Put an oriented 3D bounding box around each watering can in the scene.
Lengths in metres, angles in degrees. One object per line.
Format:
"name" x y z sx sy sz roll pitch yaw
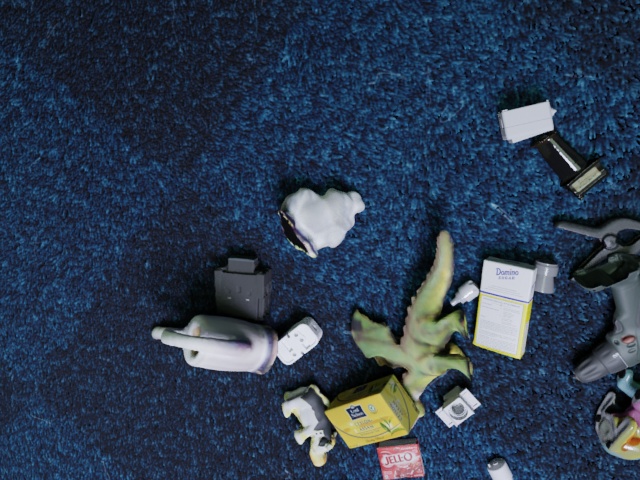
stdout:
"watering can" -0.223 0.210 1.071 0.223 0.346 0.105 14 78 -27

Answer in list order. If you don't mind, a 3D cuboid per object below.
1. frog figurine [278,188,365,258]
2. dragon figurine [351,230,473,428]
"frog figurine" 0.003 -0.052 1.034 0.161 0.120 0.138 -38 80 -21
"dragon figurine" 0.172 0.183 1.012 0.242 0.124 0.406 -7 102 22
